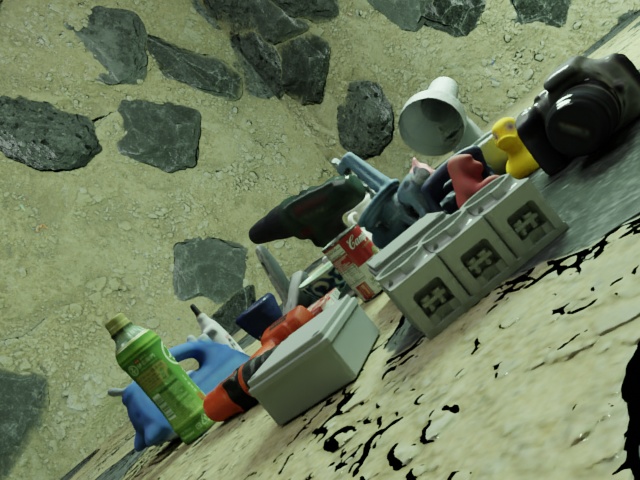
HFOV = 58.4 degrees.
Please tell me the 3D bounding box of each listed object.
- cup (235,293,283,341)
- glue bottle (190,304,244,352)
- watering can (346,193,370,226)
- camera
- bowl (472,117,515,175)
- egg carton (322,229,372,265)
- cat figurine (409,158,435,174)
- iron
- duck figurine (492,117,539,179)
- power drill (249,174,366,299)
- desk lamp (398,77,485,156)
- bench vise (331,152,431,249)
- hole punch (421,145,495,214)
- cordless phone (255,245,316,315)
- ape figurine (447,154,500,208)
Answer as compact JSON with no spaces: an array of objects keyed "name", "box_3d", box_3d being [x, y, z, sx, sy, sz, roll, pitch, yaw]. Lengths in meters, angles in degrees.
[{"name":"cup","box_3d":[-0.101,0.163,1.146,0.091,0.095,0.118,-38,1,28]},{"name":"glue bottle","box_3d":[-0.209,0.199,1.166,0.037,0.173,0.078,-39,1,-3]},{"name":"watering can","box_3d":[0.118,-0.087,1.479,0.101,0.194,0.173,-38,1,22]},{"name":"camera","box_3d":[0.285,-0.144,0.656,0.143,0.101,0.137,-38,2,43]},{"name":"bowl","box_3d":[0.275,-0.126,0.965,0.167,0.075,0.167,-39,1,1]},{"name":"egg carton","box_3d":[0.071,0.035,1.334,0.107,0.069,0.150,-40,1,-29]},{"name":"cat figurine","box_3d":[0.245,-0.138,1.340,0.067,0.118,0.128,-39,1,19]},{"name":"iron","box_3d":[-0.237,0.246,1.012,0.259,0.141,0.118,-40,2,-39]},{"name":"duck figurine","box_3d":[0.292,-0.144,0.846,0.077,0.086,0.105,-38,2,39]},{"name":"power drill","box_3d":[0.009,0.004,0.989,0.229,0.208,0.076,-38,2,26]},{"name":"desk lamp","box_3d":[0.264,-0.209,1.093,0.117,0.213,0.204,-38,2,41]},{"name":"bench vise","box_3d":[0.130,-0.105,1.121,0.207,0.220,0.122,-38,2,34]},{"name":"hole punch","box_3d":[0.203,-0.075,0.838,0.108,0.091,0.101,-39,1,4]},{"name":"cordless phone","box_3d":[-0.082,0.086,1.252,0.094,0.185,0.147,-40,1,-20]},{"name":"ape figurine","box_3d":[0.202,-0.072,0.741,0.076,0.092,0.078,-39,1,17]}]
